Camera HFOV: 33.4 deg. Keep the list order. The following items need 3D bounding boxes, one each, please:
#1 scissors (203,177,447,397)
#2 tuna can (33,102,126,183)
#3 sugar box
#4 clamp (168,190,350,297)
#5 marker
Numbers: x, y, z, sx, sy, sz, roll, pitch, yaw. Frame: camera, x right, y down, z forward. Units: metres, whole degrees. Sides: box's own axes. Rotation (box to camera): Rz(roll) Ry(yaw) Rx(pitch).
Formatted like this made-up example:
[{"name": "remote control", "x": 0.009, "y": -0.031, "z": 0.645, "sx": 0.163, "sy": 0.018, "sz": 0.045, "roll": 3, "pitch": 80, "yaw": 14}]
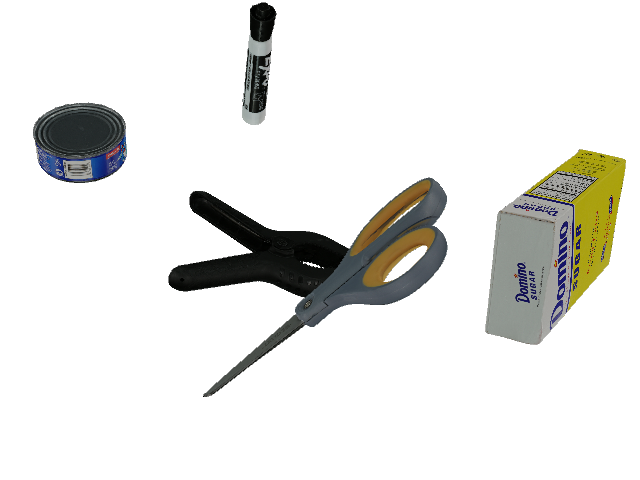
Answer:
[{"name": "scissors", "x": 0.005, "y": 0.043, "z": 0.637, "sx": 0.016, "sy": 0.202, "sz": 0.096, "roll": 41, "pitch": 6, "yaw": -23}, {"name": "tuna can", "x": -0.227, "y": -0.093, "z": 1.011, "sx": 0.086, "sy": 0.034, "sz": 0.086, "roll": 2, "pitch": 42, "yaw": -2}, {"name": "sugar box", "x": 0.175, "y": 0.000, "z": 0.778, "sx": 0.048, "sy": 0.093, "sz": 0.176, "roll": 13, "pitch": 25, "yaw": 24}, {"name": "clamp", "x": -0.048, "y": 0.021, "z": 1.062, "sx": 0.210, "sy": 0.036, "sz": 0.164, "roll": 16, "pitch": 32, "yaw": 0}, {"name": "marker", "x": -0.047, "y": -0.133, "z": 0.805, "sx": 0.020, "sy": 0.020, "sz": 0.121, "roll": 0, "pitch": -33, "yaw": -7}]
